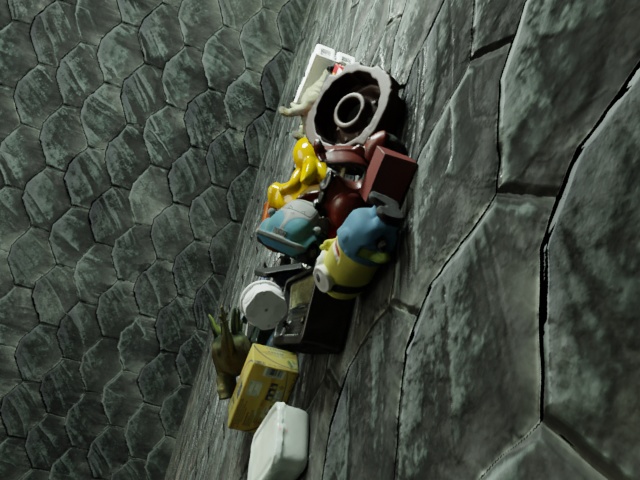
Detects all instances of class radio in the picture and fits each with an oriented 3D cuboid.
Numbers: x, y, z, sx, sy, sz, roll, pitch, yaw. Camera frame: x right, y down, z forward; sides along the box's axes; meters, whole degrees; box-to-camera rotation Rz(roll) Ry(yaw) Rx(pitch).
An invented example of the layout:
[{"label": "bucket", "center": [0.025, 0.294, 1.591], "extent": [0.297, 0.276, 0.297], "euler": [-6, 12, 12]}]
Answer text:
[{"label": "radio", "center": [-0.017, 0.126, 0.930], "extent": [0.229, 0.073, 0.131], "euler": [144, 142, -71]}]

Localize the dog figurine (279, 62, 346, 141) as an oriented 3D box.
[{"label": "dog figurine", "center": [0.022, -0.317, 1.308], "extent": [0.191, 0.172, 0.121], "euler": [-27, 21, 29]}]

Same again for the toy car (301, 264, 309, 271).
[{"label": "toy car", "center": [-0.002, -0.003, 1.072], "extent": [0.202, 0.056, 0.073], "euler": [-89, 14, -51]}]

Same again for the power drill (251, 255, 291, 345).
[{"label": "power drill", "center": [-0.108, 0.164, 1.243], "extent": [0.207, 0.086, 0.231], "euler": [-125, 51, -68]}]

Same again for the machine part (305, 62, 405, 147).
[{"label": "machine part", "center": [0.059, -0.212, 0.909], "extent": [0.179, 0.056, 0.179], "euler": [-16, 65, 37]}]

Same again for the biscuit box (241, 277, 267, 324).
[{"label": "biscuit box", "center": [-0.165, 0.169, 1.501], "extent": [0.202, 0.063, 0.059], "euler": [123, 160, -49]}]

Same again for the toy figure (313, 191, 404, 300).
[{"label": "toy figure", "center": [0.057, 0.017, 0.762], "extent": [0.180, 0.089, 0.082], "euler": [-53, 10, 35]}]

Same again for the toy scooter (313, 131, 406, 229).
[{"label": "toy scooter", "center": [0.040, -0.094, 0.837], "extent": [0.075, 0.135, 0.183], "euler": [-99, 27, -57]}]

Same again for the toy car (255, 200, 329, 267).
[{"label": "toy car", "center": [-0.028, -0.014, 0.914], "extent": [0.103, 0.109, 0.161], "euler": [-65, -25, -2]}]

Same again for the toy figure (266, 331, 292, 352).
[{"label": "toy figure", "center": [-0.101, 0.264, 1.129], "extent": [0.058, 0.064, 0.154], "euler": [-126, 54, -70]}]

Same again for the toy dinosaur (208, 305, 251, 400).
[{"label": "toy dinosaur", "center": [-0.202, 0.258, 1.228], "extent": [0.471, 0.105, 0.198], "euler": [119, 135, -69]}]

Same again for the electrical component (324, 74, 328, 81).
[{"label": "electrical component", "center": [0.014, -0.317, 1.136], "extent": [0.094, 0.021, 0.063], "euler": [-112, 43, -69]}]

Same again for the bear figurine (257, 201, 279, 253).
[{"label": "bear figurine", "center": [-0.078, -0.031, 1.273], "extent": [0.196, 0.120, 0.132], "euler": [155, 134, -70]}]

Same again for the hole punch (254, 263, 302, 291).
[{"label": "hole punch", "center": [-0.066, 0.095, 1.113], "extent": [0.142, 0.116, 0.092], "euler": [170, 88, -73]}]

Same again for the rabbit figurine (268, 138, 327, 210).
[{"label": "rabbit figurine", "center": [-0.037, -0.143, 1.205], "extent": [0.162, 0.122, 0.173], "euler": [-153, 72, -65]}]

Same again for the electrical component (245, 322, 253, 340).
[{"label": "electrical component", "center": [-0.155, 0.219, 1.411], "extent": [0.115, 0.058, 0.134], "euler": [-93, 24, -50]}]

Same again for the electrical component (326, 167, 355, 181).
[{"label": "electrical component", "center": [0.034, -0.109, 1.061], "extent": [0.075, 0.048, 0.119], "euler": [129, 154, -59]}]

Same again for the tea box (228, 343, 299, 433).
[{"label": "tea box", "center": [-0.115, 0.299, 1.071], "extent": [0.068, 0.098, 0.169], "euler": [-104, 35, -64]}]

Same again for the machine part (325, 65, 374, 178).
[{"label": "machine part", "center": [0.066, -0.209, 0.993], "extent": [0.079, 0.079, 0.243], "euler": [168, 119, -75]}]
